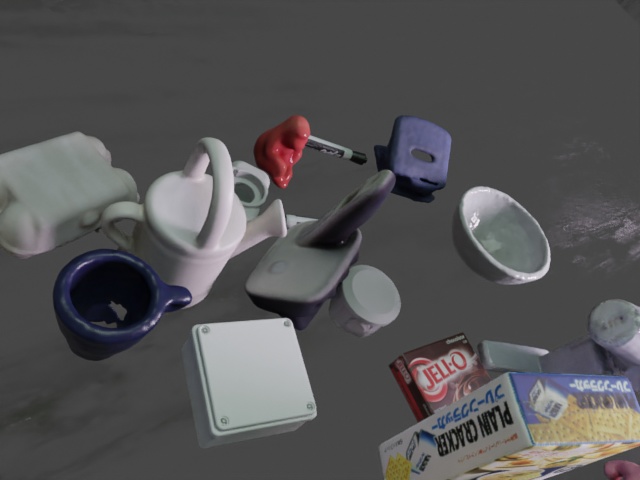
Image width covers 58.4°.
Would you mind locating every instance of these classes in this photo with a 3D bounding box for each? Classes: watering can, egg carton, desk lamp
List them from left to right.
[{"bbox_3d":[-0.265,-0.046,0.579,0.107,0.069,0.151,47,46,8],"label":"egg carton"},{"bbox_3d":[-0.118,-0.021,0.566,0.173,0.193,0.101,-19,68,-40],"label":"watering can"},{"bbox_3d":[0.348,0.149,0.715,0.204,0.213,0.118,12,51,-24],"label":"desk lamp"}]

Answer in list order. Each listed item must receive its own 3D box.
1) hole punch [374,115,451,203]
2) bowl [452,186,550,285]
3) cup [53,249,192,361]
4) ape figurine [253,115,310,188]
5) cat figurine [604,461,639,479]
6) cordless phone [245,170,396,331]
[{"bbox_3d":[0.149,-0.124,0.883,0.109,0.091,0.101,14,50,-23],"label":"hole punch"},{"bbox_3d":[0.259,0.005,0.866,0.168,0.074,0.167,17,49,-21],"label":"bowl"},{"bbox_3d":[-0.184,0.069,0.525,0.118,0.094,0.091,1,56,-31],"label":"cup"},{"bbox_3d":[-0.044,-0.128,0.764,0.078,0.092,0.076,-29,75,-42],"label":"ape figurine"},{"bbox_3d":[0.395,0.310,0.688,0.067,0.117,0.128,49,46,10],"label":"cat figurine"},{"bbox_3d":[0.006,0.002,0.632,0.094,0.184,0.148,35,46,-4],"label":"cordless phone"}]
